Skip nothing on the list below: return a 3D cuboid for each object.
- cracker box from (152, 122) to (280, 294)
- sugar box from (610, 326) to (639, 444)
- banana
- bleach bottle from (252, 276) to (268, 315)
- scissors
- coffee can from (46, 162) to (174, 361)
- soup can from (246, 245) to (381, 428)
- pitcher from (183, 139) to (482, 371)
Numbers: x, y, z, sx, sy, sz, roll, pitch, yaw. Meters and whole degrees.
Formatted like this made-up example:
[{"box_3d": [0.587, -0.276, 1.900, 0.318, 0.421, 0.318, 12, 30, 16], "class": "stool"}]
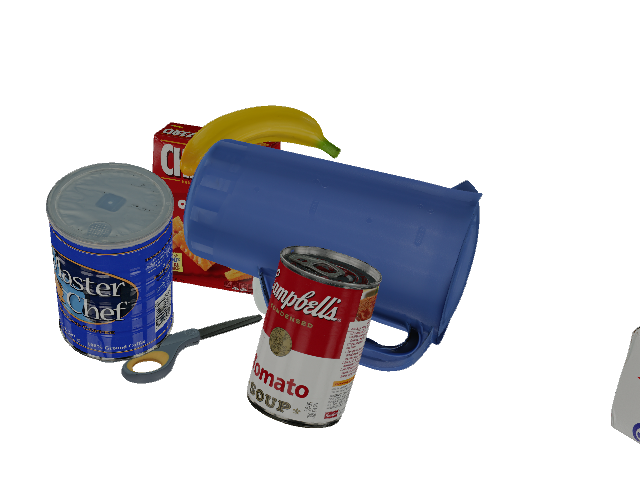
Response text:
[{"box_3d": [-0.147, -0.042, 1.471, 0.164, 0.214, 0.072, 10, 24, 11], "class": "cracker box"}, {"box_3d": [0.302, 0.137, 0.778, 0.176, 0.093, 0.048, 28, 36, 37], "class": "sugar box"}, {"box_3d": [-0.069, -0.107, 1.095, 0.197, 0.037, 0.070, -12, 50, -36], "class": "banana"}, {"box_3d": [0.030, 0.018, 1.315, 0.103, 0.068, 0.250, 18, 35, 29], "class": "bleach bottle"}, {"box_3d": [-0.143, 0.116, 1.159, 0.201, 0.016, 0.096, -5, 29, -23], "class": "scissors"}, {"box_3d": [-0.177, 0.019, 0.914, 0.102, 0.140, 0.103, 4, 42, -3], "class": "coffee can"}, {"box_3d": [-0.006, 0.062, 0.699, 0.068, 0.102, 0.068, 14, 15, -4], "class": "soup can"}, {"box_3d": [0.007, 0.002, 0.912, 0.243, 0.145, 0.149, 16, 20, 12], "class": "pitcher"}]
